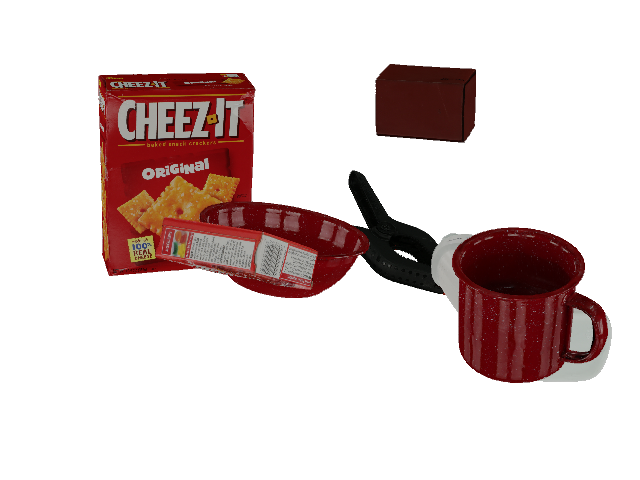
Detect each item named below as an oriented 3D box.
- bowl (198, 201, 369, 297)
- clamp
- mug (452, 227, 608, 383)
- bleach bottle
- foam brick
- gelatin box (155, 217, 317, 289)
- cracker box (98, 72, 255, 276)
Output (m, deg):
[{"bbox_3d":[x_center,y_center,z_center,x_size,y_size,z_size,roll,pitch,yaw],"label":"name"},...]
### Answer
[{"bbox_3d":[-0.038,0.012,1.003,0.162,0.055,0.162,10,17,-3],"label":"bowl"},{"bbox_3d":[0.061,0.000,1.245,0.210,0.036,0.164,38,43,26],"label":"clamp"},{"bbox_3d":[0.151,0.052,0.769,0.117,0.081,0.093,19,38,32],"label":"mug"},{"bbox_3d":[0.174,0.049,1.017,0.102,0.068,0.251,2,20,-13],"label":"bleach bottle"},{"bbox_3d":[0.089,-0.117,0.906,0.078,0.051,0.053,7,25,18],"label":"foam brick"},{"bbox_3d":[-0.052,0.010,0.695,0.073,0.030,0.089,9,-5,24],"label":"gelatin box"},{"bbox_3d":[-0.159,-0.073,1.183,0.164,0.214,0.072,-4,25,-17],"label":"cracker box"}]
